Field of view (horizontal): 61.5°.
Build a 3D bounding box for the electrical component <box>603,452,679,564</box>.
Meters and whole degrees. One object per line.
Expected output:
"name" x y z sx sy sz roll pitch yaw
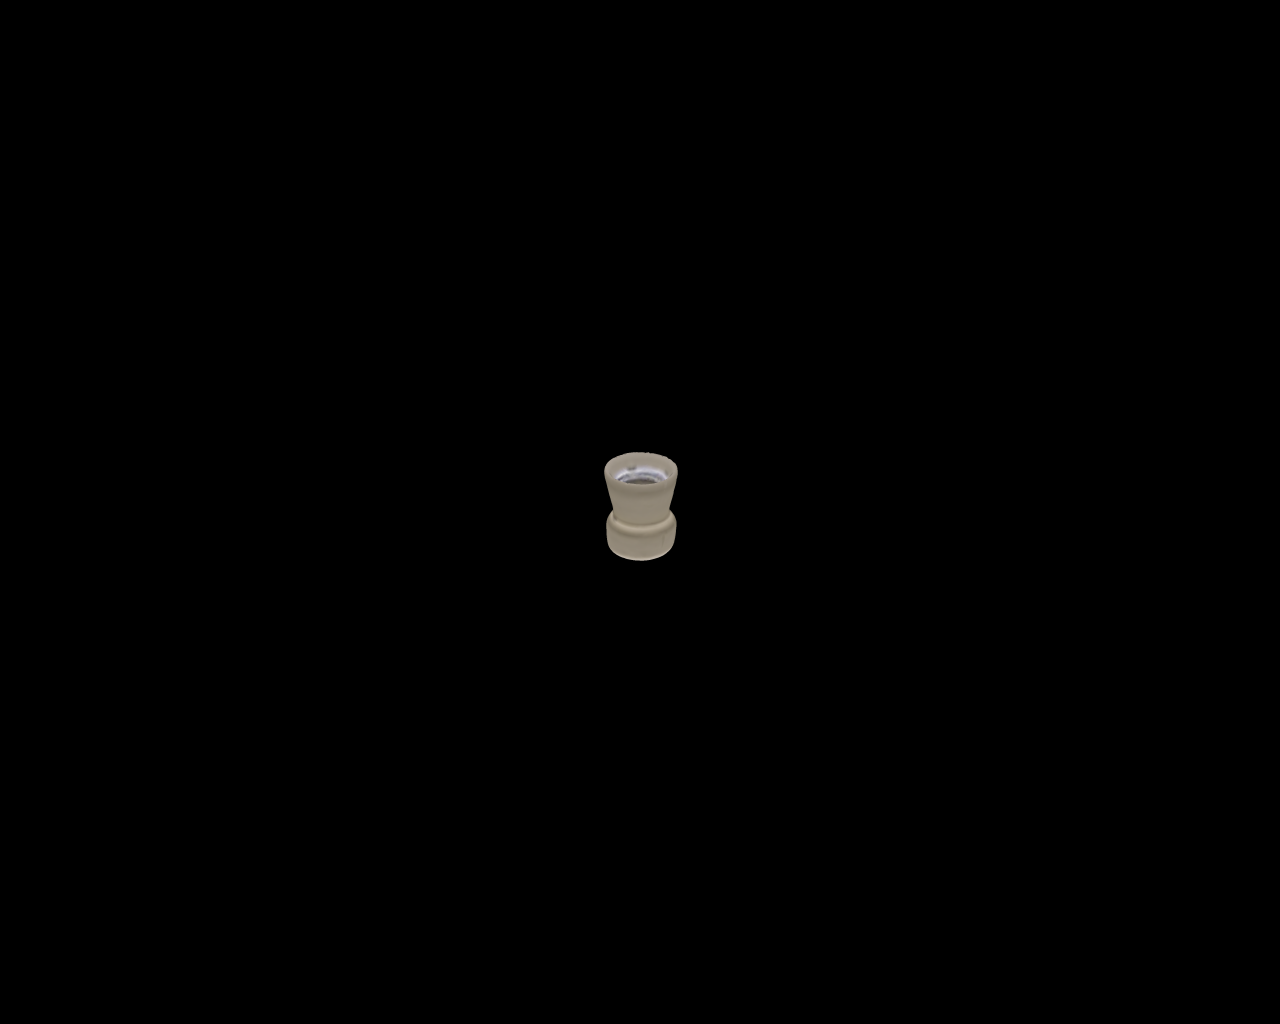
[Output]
"electrical component" 0.001 -0.003 0.650 0.045 0.055 0.045 0 29 0
